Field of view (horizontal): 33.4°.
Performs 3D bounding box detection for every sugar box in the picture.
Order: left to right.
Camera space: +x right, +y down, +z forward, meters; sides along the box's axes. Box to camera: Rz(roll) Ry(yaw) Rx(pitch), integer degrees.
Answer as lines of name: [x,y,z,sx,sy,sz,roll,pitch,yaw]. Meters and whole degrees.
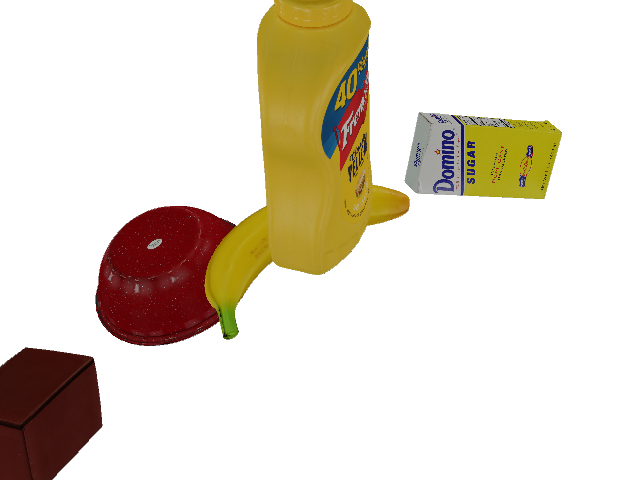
sugar box: [0.197,-0.101,1.294,0.176,0.093,0.048,0,26,-20]

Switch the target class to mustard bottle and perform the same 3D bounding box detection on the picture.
mustard bottle: [-0.002,-0.077,0.597,0.058,0.192,0.096,14,47,16]

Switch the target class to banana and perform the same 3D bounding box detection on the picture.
banana: [-0.020,0.000,0.802,0.197,0.069,0.037,-36,-10,-29]

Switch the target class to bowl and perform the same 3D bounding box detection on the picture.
bowl: [-0.146,0.019,0.998,0.162,0.162,0.055,0,-42,21]

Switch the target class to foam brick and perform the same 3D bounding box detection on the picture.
foam brick: [-0.177,0.108,0.653,0.053,0.051,0.078,7,27,21]
